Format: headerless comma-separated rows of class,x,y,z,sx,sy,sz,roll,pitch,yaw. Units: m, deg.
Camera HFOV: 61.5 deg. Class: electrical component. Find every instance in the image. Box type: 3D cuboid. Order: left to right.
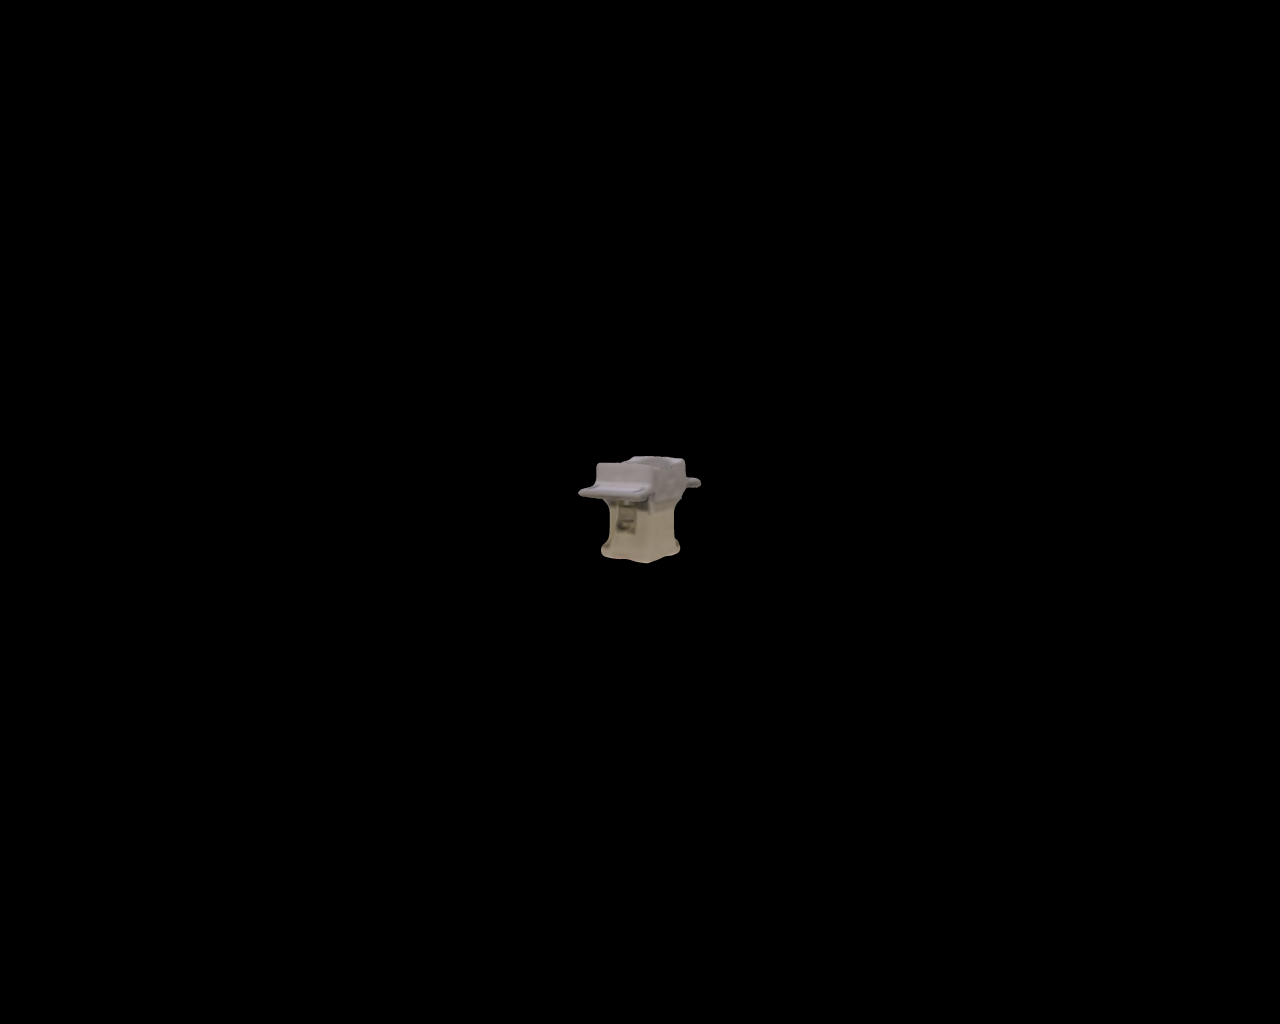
electrical component,0.001,-0.003,0.650,0.042,0.063,0.081,6,11,31
